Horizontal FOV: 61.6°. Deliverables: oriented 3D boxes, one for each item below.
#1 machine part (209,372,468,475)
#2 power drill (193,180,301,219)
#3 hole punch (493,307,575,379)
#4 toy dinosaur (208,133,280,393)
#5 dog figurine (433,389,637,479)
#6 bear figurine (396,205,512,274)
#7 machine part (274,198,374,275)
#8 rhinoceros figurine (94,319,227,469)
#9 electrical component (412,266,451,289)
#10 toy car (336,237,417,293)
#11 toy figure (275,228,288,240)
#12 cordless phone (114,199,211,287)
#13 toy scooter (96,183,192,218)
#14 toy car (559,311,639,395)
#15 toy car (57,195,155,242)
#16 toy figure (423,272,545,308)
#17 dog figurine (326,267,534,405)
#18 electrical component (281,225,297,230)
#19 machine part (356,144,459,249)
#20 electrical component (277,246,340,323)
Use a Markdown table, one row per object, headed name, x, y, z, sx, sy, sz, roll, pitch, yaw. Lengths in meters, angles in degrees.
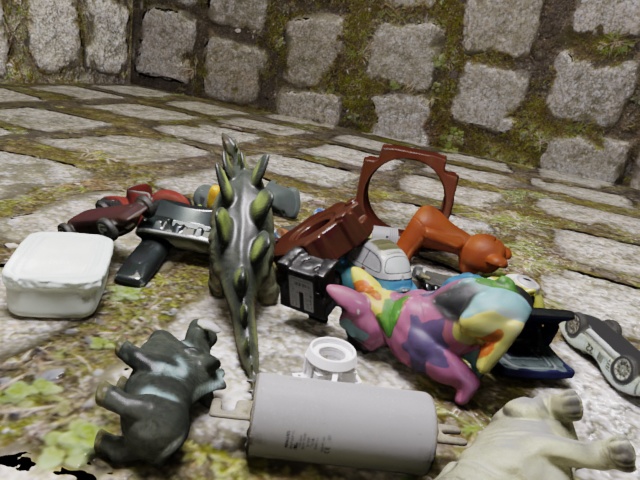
| name | x | y | z | sx | sy | sz | roll | pitch | yaw |
| --- | --- | --- | --- | --- | --- | --- | --- | --- | --- |
| machine part | 0.019 | 0.172 | 0.505 | 0.243 | 0.079 | 0.079 | 9 | 19 | -5 |
| power drill | -0.138 | -0.065 | 1.118 | 0.232 | 0.085 | 0.207 | 22 | 30 | 38 |
| hole punch | 0.271 | 0.139 | 0.732 | 0.142 | 0.092 | 0.116 | 2 | -10 | -12 |
| toy dinosaur | -0.107 | 0.007 | 0.737 | 0.105 | 0.198 | 0.472 | -7 | 55 | -11 |
| dog figurine | 0.139 | 0.202 | 0.460 | 0.191 | 0.121 | 0.172 | -7 | -4 | -3 |
| bear figurine | 0.255 | 0.021 | 1.028 | 0.196 | 0.131 | 0.120 | 33 | 26 | 10 |
| machine part | -0.002 | -0.003 | 0.879 | 0.179 | 0.056 | 0.179 | -30 | 14 | 8 |
| rhinoceros figurine | -0.150 | 0.137 | 0.533 | 0.112 | 0.073 | 0.190 | 7 | 20 | -2 |
| electrical component | 0.207 | 0.073 | 0.919 | 0.102 | 0.045 | 0.078 | 15 | 21 | 15 |
| toy car | 0.089 | 0.049 | 0.849 | 0.109 | 0.102 | 0.162 | -4 | 21 | -31 |
| toy figure | -0.088 | 0.003 | 0.965 | 0.154 | 0.057 | 0.064 | 1 | 26 | -36 |
| cordless phone | -0.231 | 0.019 | 0.852 | 0.147 | 0.088 | 0.184 | 11 | 31 | 0 |
| toy scooter | -0.322 | -0.067 | 1.034 | 0.184 | 0.075 | 0.135 | 6 | 18 | 5 |
| toy car | 0.416 | 0.161 | 0.757 | 0.073 | 0.056 | 0.202 | 12 | 20 | -12 |
| toy car | -0.340 | -0.028 | 0.859 | 0.202 | 0.053 | 0.089 | -2 | 27 | 40 |
| toy figure | 0.253 | 0.096 | 0.828 | 0.180 | 0.089 | 0.082 | -2 | 27 | -6 |
| dog figurine | 0.121 | 0.087 | 0.661 | 0.219 | 0.191 | 0.108 | 32 | 32 | 16 |
| electrical component | -0.045 | -0.009 | 1.070 | 0.063 | 0.021 | 0.094 | 25 | 24 | 38 |
| machine part | 0.181 | -0.094 | 1.142 | 0.202 | 0.200 | 0.087 | 12 | 17 | 8 |
| electrical component | -0.014 | 0.073 | 0.726 | 0.075 | 0.119 | 0.048 | 20 | 39 | 23 |
